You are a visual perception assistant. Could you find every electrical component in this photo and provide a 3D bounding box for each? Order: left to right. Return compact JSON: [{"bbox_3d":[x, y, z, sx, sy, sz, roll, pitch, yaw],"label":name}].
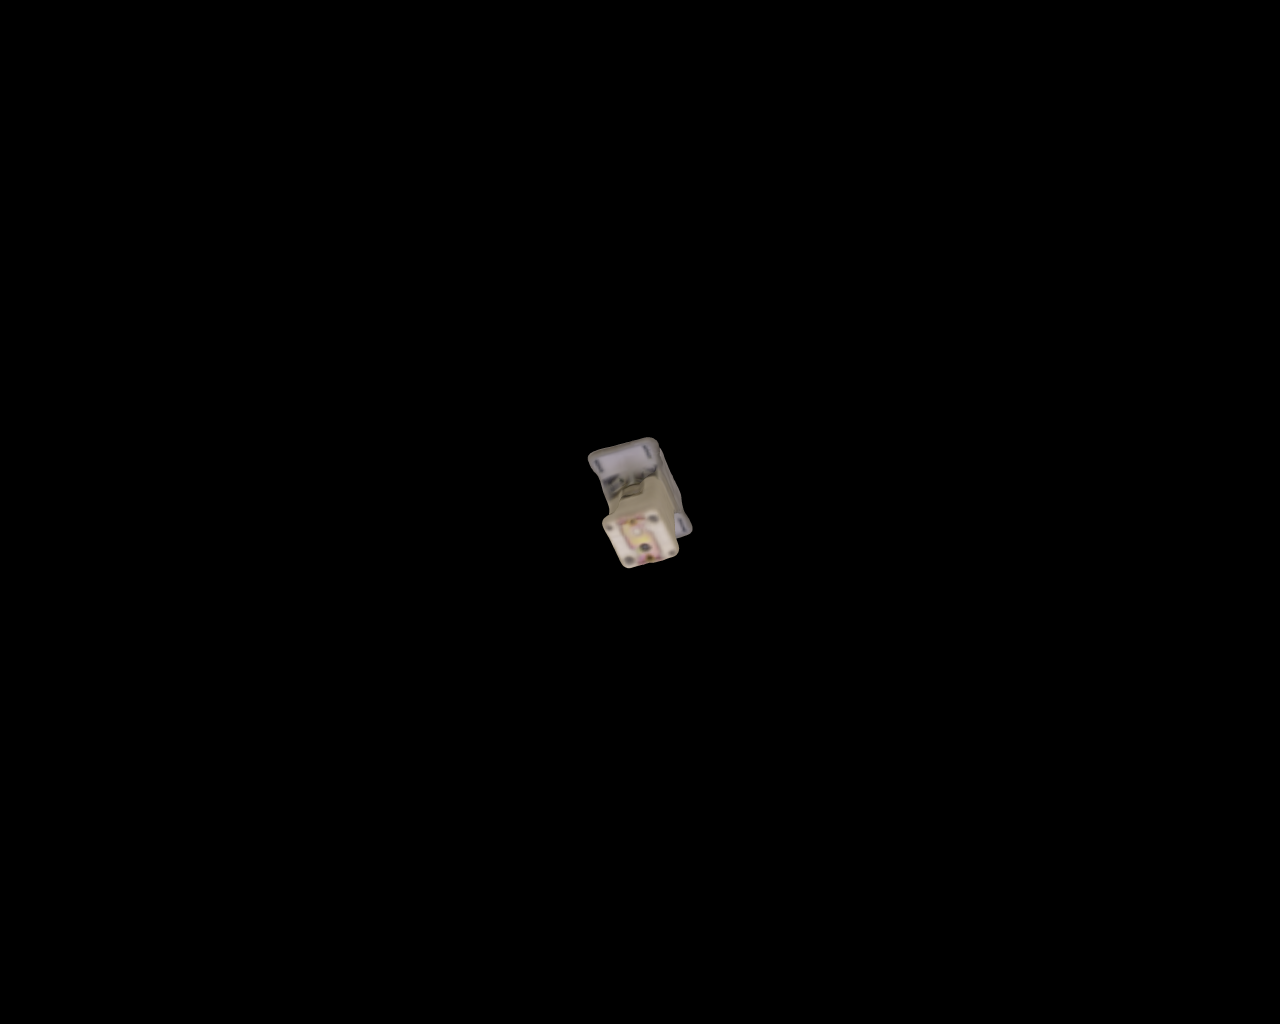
[{"bbox_3d":[0.001,-0.003,0.650,0.042,0.081,0.064,-16,39,13],"label":"electrical component"}]
